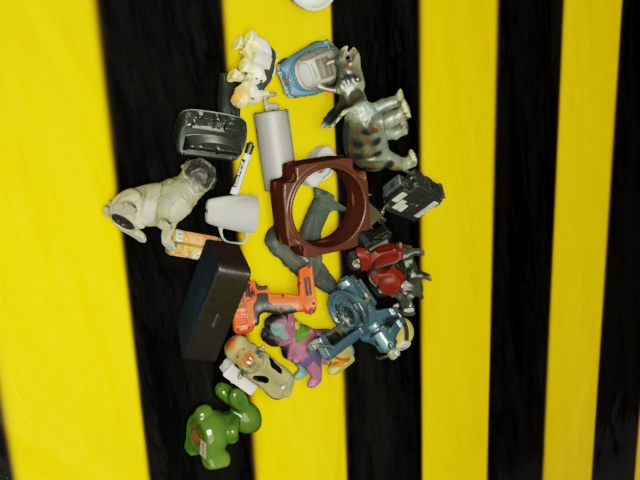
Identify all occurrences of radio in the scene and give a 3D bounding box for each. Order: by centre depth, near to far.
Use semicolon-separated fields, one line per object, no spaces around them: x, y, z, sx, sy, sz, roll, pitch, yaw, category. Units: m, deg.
-0.222;0.120;1.092;0.073;0.131;0.229;14;113;-29;radio

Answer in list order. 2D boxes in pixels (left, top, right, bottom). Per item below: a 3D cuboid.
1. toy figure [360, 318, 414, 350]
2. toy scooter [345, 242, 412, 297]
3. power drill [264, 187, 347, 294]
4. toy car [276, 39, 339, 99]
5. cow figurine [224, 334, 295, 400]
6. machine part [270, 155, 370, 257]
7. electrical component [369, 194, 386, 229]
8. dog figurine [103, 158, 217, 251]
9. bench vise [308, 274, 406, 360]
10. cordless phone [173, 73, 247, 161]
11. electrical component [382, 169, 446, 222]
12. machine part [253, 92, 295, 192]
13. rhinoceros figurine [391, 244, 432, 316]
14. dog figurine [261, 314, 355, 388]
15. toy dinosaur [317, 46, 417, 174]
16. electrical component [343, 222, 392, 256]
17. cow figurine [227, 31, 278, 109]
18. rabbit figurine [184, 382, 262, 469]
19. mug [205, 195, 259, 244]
0.160;0.226;1.363;0.180;0.082;0.089;21;89;-25;toy figure
0.159;0.062;1.269;0.135;0.075;0.183;-28;131;23;toy scooter
-0.003;-0.004;1.248;0.232;0.086;0.207;32;91;-28;power drill
-0.008;-0.371;1.161;0.162;0.103;0.109;-27;109;-22;toy car
-0.129;0.272;1.142;0.085;0.127;0.194;-50;118;-14;cow figurine
0.003;-0.073;1.143;0.201;0.087;0.201;-11;105;-24;machine part
0.118;-0.066;1.313;0.102;0.045;0.078;31;113;-25;electrical component
-0.316;-0.096;1.075;0.172;0.121;0.190;23;57;-5;dog figurine
0.075;0.202;1.210;0.240;0.129;0.223;-29;93;-38;bench vise
-0.220;-0.260;1.098;0.146;0.089;0.184;3;86;-27;cordless phone
0.221;-0.110;1.308;0.134;0.115;0.058;21;46;-35;electrical component
-0.095;-0.193;1.162;0.079;0.079;0.243;-14;106;-24;machine part
0.222;0.102;1.375;0.112;0.073;0.190;-18;106;-24;rhinoceros figurine
-0.033;0.222;1.252;0.191;0.109;0.219;-28;108;-19;dog figurine
0.111;-0.230;1.206;0.192;0.131;0.404;-12;145;8;toy dinosaur
0.117;0.014;1.305;0.119;0.048;0.074;-25;138;-12;electrical component
-0.135;-0.335;1.103;0.098;0.068;0.167;20;68;-42;cow figurine
-0.210;0.403;1.209;0.170;0.121;0.159;-7;96;-44;rabbit figurine
-0.191;-0.047;1.144;0.107;0.081;0.109;6;101;-17;mug
